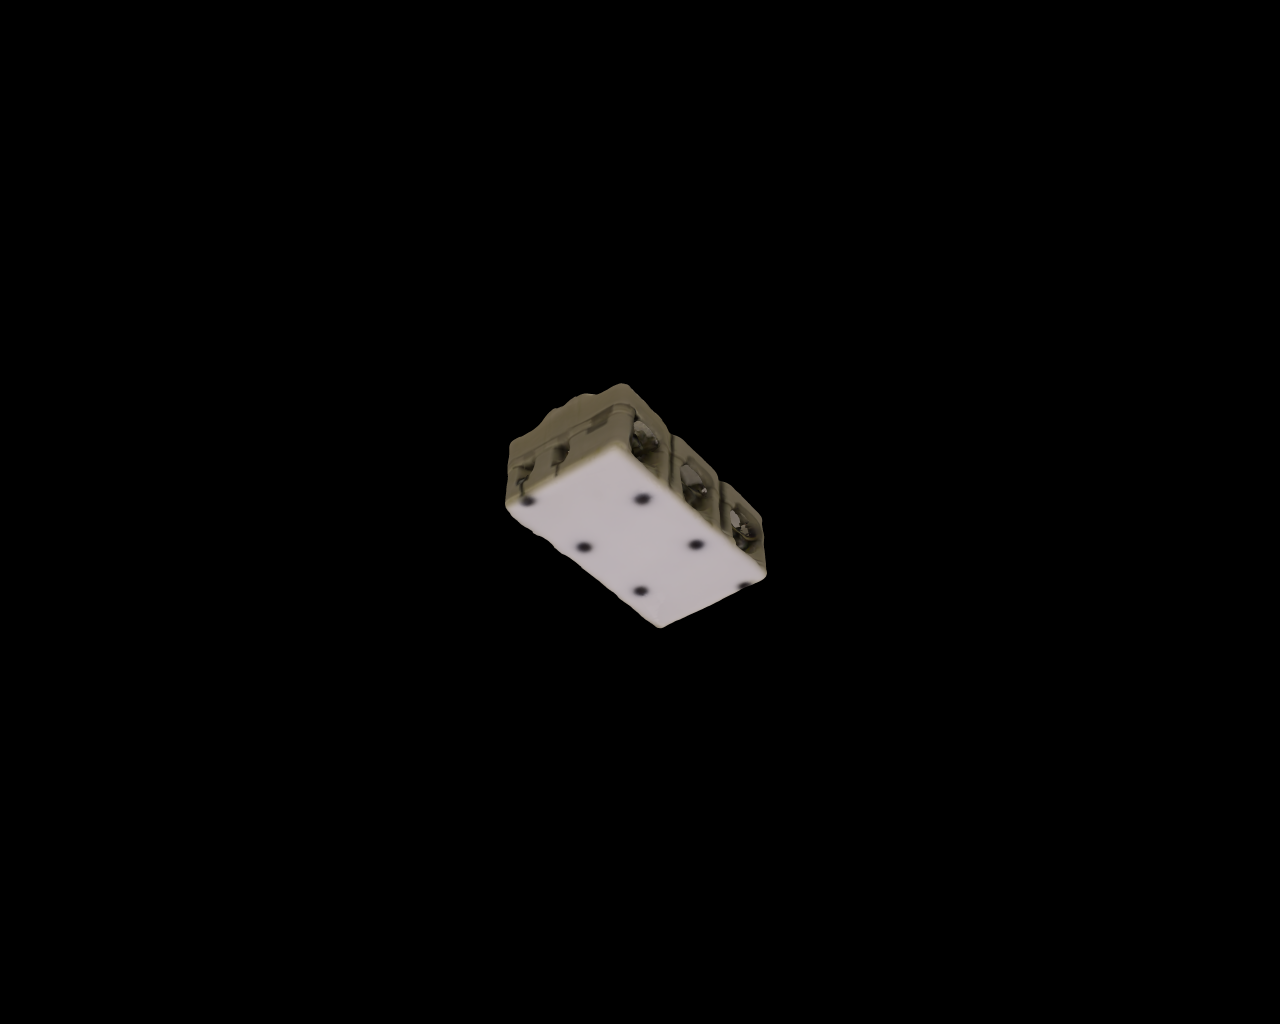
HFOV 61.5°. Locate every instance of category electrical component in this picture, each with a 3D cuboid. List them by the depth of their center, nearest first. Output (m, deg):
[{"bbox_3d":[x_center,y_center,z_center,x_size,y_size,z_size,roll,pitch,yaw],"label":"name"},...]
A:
[{"bbox_3d":[0.001,-0.003,0.650,0.089,0.062,0.150,-27,-49,26],"label":"electrical component"}]
